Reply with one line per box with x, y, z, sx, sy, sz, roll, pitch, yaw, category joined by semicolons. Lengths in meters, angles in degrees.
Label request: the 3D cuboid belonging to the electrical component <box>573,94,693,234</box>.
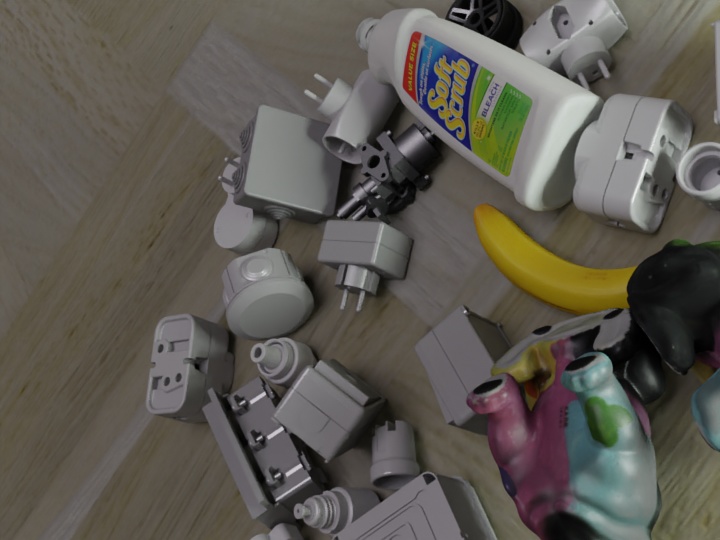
0.202;-0.081;0.809;0.059;0.054;0.095;17;84;41;electrical component

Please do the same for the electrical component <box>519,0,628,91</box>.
0.179;-0.178;0.872;0.077;0.043;0.079;-33;56;25;electrical component

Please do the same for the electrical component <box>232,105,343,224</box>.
-0.067;-0.095;1.002;0.048;0.100;0.099;154;127;-65;electrical component

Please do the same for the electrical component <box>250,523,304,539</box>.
-0.071;0.260;0.894;0.078;0.058;0.057;-50;47;13;electrical component

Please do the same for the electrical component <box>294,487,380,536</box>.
-0.018;0.195;0.867;0.040;0.078;0.040;-17;67;48;electrical component

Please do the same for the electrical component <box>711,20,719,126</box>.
0.288;-0.128;0.753;0.061;0.062;0.096;-9;68;36;electrical component

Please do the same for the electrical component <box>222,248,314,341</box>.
-0.086;0.023;0.984;0.080;0.080;0.051;-40;48;20;electrical component

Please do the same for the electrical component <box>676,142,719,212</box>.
0.253;-0.064;0.767;0.040;0.046;0.040;-15;64;34;electrical component

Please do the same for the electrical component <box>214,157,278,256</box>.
-0.109;-0.086;1.046;0.052;0.074;0.138;12;81;41;electrical component

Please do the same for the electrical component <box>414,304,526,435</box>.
0.087;0.077;0.835;0.061;0.062;0.096;-43;52;19;electrical component

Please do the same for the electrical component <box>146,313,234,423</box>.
-0.161;0.096;1.028;0.054;0.059;0.095;-10;67;36;electrical component

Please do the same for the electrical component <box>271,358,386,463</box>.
-0.020;0.111;0.892;0.062;0.096;0.061;37;98;12;electrical component

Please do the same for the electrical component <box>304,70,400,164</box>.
-0.013;-0.150;0.983;0.077;0.079;0.043;-61;9;-18;electrical component

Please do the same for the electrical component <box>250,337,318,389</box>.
-0.071;0.081;0.959;0.043;0.062;0.043;-15;65;34;electrical component

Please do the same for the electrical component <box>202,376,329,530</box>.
-0.080;0.157;0.932;0.063;0.078;0.121;-34;53;2;electrical component

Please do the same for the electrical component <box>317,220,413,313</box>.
0.000;0.000;0.944;0.066;0.047;0.076;4;76;40;electrical component

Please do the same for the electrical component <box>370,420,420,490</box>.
0.028;0.150;0.871;0.040;0.040;0.046;-23;54;30;electrical component

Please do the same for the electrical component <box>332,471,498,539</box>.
0.044;0.214;0.820;0.113;0.057;0.078;-39;53;21;electrical component
